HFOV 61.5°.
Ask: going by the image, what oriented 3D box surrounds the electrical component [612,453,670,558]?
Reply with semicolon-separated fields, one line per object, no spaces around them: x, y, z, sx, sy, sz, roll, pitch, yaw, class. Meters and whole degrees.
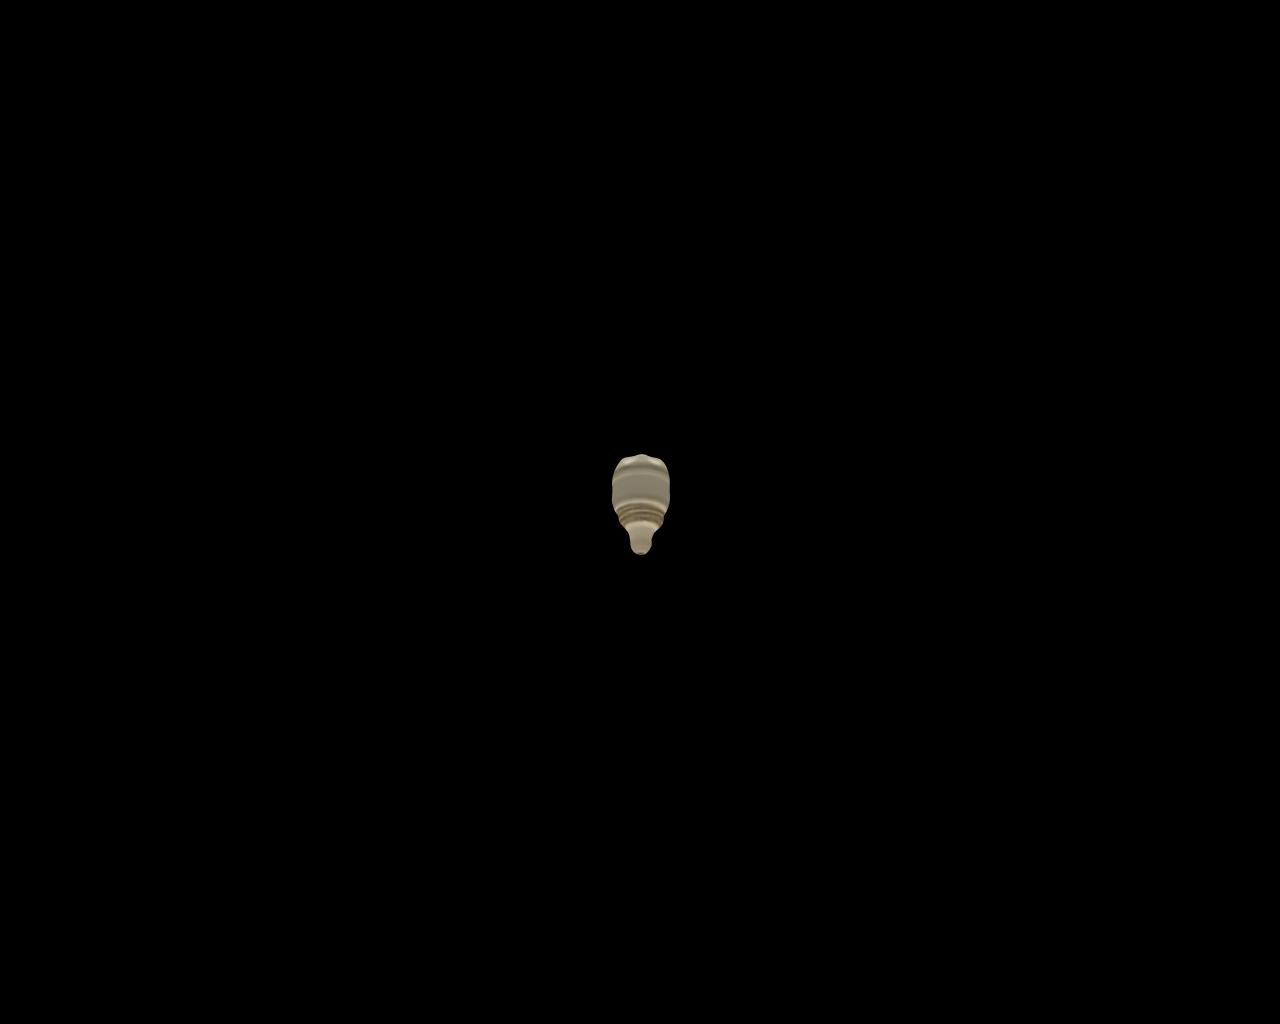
0.001;-0.003;0.650;0.035;0.061;0.035;0;-23;0;electrical component
